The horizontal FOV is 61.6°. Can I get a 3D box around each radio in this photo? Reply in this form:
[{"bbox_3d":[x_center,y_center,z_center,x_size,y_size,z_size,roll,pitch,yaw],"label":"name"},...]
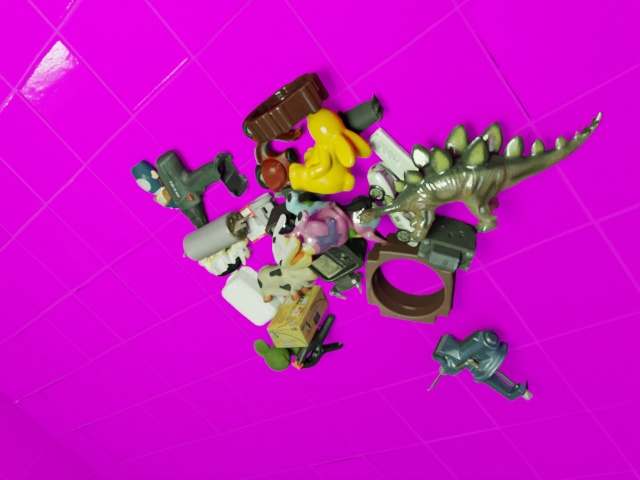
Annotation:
[{"bbox_3d":[-0.003,-0.004,1.249,0.131,0.073,0.229,-26,127,36],"label":"radio"}]

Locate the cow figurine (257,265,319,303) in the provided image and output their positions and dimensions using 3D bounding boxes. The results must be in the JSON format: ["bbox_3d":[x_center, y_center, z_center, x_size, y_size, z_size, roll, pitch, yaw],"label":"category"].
[{"bbox_3d":[-0.080,0.089,1.373,0.195,0.085,0.127,-10,110,37],"label":"cow figurine"}]

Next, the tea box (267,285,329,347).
[{"bbox_3d":[-0.054,0.195,1.385,0.098,0.170,0.068,-8,120,29],"label":"tea box"}]

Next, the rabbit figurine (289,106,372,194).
[{"bbox_3d":[0.015,-0.183,1.093,0.163,0.122,0.173,19,126,33],"label":"rabbit figurine"}]

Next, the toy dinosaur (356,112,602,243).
[{"bbox_3d":[0.292,-0.116,1.026,0.472,0.105,0.198,-15,122,9],"label":"toy dinosaur"}]

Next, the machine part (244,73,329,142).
[{"bbox_3d":[-0.068,-0.259,1.059,0.179,0.179,0.056,-20,119,33],"label":"machine part"}]

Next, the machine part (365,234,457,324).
[{"bbox_3d":[0.213,0.089,1.252,0.201,0.087,0.201,7,128,18],"label":"machine part"}]

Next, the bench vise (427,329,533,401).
[{"bbox_3d":[0.402,0.319,1.318,0.241,0.129,0.223,37,129,3],"label":"bench vise"}]

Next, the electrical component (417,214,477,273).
[{"bbox_3d":[0.271,0.009,1.137,0.115,0.134,0.058,14,128,11],"label":"electrical component"}]

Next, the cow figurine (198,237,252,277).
[{"bbox_3d":[-0.233,0.046,1.418,0.167,0.068,0.098,-23,119,37],"label":"cow figurine"}]

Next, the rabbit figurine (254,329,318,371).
[{"bbox_3d":[-0.108,0.285,1.472,0.159,0.170,0.121,-21,113,32],"label":"rabbit figurine"}]

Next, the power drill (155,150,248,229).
[{"bbox_3d":[-0.279,-0.127,1.312,0.207,0.086,0.231,-7,129,35],"label":"power drill"}]

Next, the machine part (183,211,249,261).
[{"bbox_3d":[-0.263,-0.009,1.346,0.243,0.079,0.079,-23,113,36],"label":"machine part"}]

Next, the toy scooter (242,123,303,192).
[{"bbox_3d":[-0.089,-0.193,1.182,0.135,0.075,0.183,-3,118,23],"label":"toy scooter"}]

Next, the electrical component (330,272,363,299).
[{"bbox_3d":[0.064,0.104,1.350,0.102,0.045,0.078,-25,113,34],"label":"electrical component"}]

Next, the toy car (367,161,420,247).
[{"bbox_3d":[0.166,-0.075,1.158,0.056,0.073,0.201,-23,113,34],"label":"toy car"}]

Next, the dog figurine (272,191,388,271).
[{"bbox_3d":[0.028,-0.013,1.124,0.219,0.109,0.191,10,117,-26],"label":"dog figurine"}]

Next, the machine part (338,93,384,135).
[{"bbox_3d":[0.076,-0.240,1.095,0.084,0.039,0.139,53,140,-7],"label":"machine part"}]

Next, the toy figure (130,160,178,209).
[{"bbox_3d":[-0.417,-0.133,1.375,0.154,0.058,0.064,50,165,-18],"label":"toy figure"}]

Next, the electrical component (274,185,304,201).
[{"bbox_3d":[-0.061,-0.099,1.270,0.094,0.021,0.063,-5,122,25],"label":"electrical component"}]
